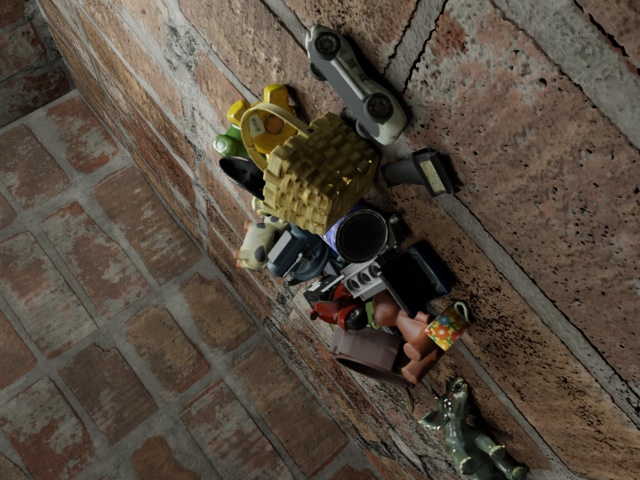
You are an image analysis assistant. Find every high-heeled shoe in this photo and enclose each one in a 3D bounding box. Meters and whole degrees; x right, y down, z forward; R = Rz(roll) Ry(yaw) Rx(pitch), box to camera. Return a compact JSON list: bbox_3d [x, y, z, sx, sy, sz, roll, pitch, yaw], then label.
[{"bbox_3d":[-0.088,-0.100,1.001,0.145,0.086,0.249,24,-177,-38],"label":"high-heeled shoe"}]

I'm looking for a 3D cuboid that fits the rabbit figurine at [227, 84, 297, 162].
[{"bbox_3d":[-0.097,-0.228,1.065,0.162,0.122,0.173,51,178,-25],"label":"rabbit figurine"}]

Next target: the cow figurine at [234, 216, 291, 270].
[{"bbox_3d":[-0.140,-0.007,1.431,0.127,0.195,0.085,13,147,6],"label":"cow figurine"}]

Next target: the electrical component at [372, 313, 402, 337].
[{"bbox_3d":[0.179,0.202,1.237,0.119,0.048,0.075,53,163,4],"label":"electrical component"}]

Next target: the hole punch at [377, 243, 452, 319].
[{"bbox_3d":[0.174,0.067,0.970,0.142,0.092,0.116,51,-166,5],"label":"hole punch"}]

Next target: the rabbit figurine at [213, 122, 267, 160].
[{"bbox_3d":[-0.133,-0.180,1.198,0.170,0.121,0.159,31,159,16],"label":"rabbit figurine"}]

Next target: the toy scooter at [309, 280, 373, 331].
[{"bbox_3d":[0.049,0.137,1.186,0.135,0.184,0.075,-9,117,22],"label":"toy scooter"}]

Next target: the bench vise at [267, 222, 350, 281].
[{"bbox_3d":[0.003,0.001,1.151,0.240,0.223,0.129,28,-178,-41],"label":"bench vise"}]

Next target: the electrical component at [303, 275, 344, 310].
[{"bbox_3d":[0.025,0.130,1.366,0.058,0.115,0.134,61,160,-11],"label":"electrical component"}]

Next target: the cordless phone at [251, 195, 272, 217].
[{"bbox_3d":[-0.161,-0.145,1.376,0.146,0.089,0.184,61,164,-24],"label":"cordless phone"}]

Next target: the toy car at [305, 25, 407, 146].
[{"bbox_3d":[0.048,-0.222,0.772,0.202,0.056,0.073,52,168,7],"label":"toy car"}]

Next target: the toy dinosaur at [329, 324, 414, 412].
[{"bbox_3d":[0.103,0.286,1.489,0.472,0.105,0.198,49,165,26],"label":"toy dinosaur"}]

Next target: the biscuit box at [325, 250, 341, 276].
[{"bbox_3d":[0.003,-0.011,1.251,0.202,0.059,0.063,59,160,-16],"label":"biscuit box"}]

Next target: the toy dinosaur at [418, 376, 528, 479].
[{"bbox_3d":[0.358,0.491,1.236,0.404,0.131,0.192,57,174,-25],"label":"toy dinosaur"}]

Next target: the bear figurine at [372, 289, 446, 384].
[{"bbox_3d":[0.164,0.174,1.102,0.196,0.132,0.120,35,145,30],"label":"bear figurine"}]

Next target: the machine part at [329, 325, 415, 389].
[{"bbox_3d":[0.133,0.273,1.260,0.202,0.087,0.200,16,160,24],"label":"machine part"}]

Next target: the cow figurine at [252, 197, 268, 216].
[{"bbox_3d":[-0.101,-0.096,1.200,0.167,0.098,0.068,110,163,-77],"label":"cow figurine"}]

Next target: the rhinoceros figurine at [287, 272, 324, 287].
[{"bbox_3d":[-0.040,0.082,1.457,0.190,0.112,0.073,115,145,-84],"label":"rhinoceros figurine"}]

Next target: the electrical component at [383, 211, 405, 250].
[{"bbox_3d":[0.130,-0.016,0.963,0.094,0.021,0.063,130,124,-70],"label":"electrical component"}]

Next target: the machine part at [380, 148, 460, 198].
[{"bbox_3d":[0.143,-0.098,0.796,0.084,0.039,0.139,51,162,-20],"label":"machine part"}]
